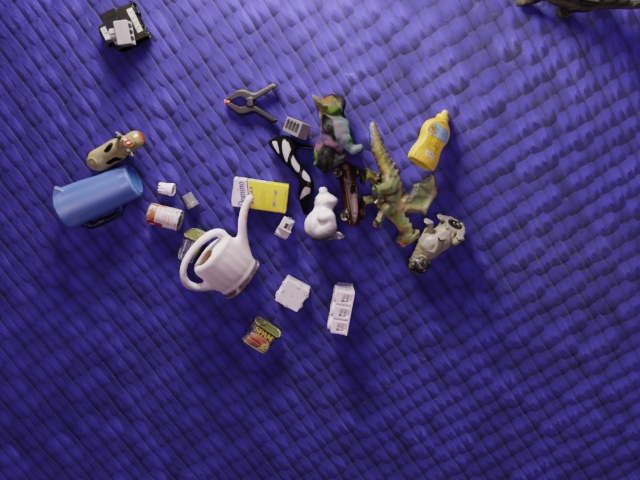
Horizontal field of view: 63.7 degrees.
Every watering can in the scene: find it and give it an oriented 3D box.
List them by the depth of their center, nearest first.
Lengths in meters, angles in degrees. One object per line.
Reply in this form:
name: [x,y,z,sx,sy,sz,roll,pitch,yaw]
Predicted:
watering can: [-0.277,0.040,1.625,0.349,0.105,0.221,-47,122,-5]

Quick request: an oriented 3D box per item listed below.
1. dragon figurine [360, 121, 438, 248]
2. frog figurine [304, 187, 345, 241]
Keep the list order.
dragon figurine: [0.259,-0.167,1.640,0.243,0.123,0.406,-3,105,-18]
frog figurine: [0.005,-0.081,1.615,0.123,0.139,0.157,-14,106,-7]
